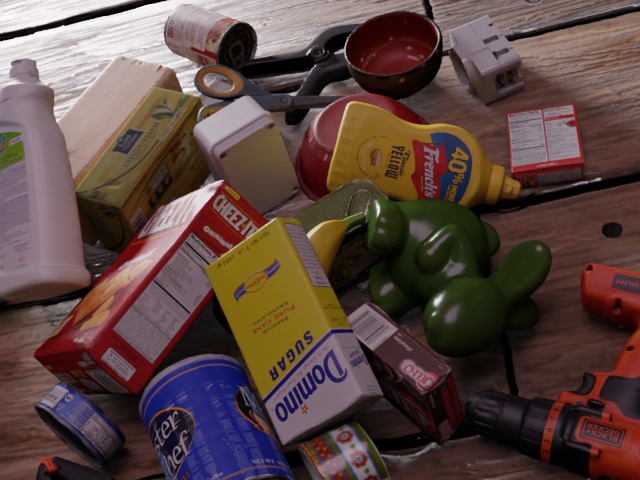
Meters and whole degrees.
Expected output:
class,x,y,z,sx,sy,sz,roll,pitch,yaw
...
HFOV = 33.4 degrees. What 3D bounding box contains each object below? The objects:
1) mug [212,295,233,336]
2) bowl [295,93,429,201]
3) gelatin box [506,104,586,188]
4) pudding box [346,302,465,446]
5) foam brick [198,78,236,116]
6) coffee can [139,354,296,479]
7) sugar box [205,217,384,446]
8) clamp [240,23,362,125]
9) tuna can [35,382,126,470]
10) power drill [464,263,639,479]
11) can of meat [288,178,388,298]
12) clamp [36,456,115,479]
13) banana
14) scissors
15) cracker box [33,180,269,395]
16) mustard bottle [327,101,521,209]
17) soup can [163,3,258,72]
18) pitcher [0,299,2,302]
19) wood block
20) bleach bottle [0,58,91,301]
class,x,y,z,sx,sy,sz,roll,pitch,yaw
mug,-0.059,0.054,1.034,0.117,0.093,0.081,26,67,27
bowl,0.044,-0.109,1.162,0.162,0.055,0.162,-9,49,11
gelatin box,0.234,-0.098,1.110,0.073,0.030,0.089,-8,50,13
pudding box,0.073,0.117,0.939,0.039,0.090,0.114,-37,50,-15
foam brick,-0.103,-0.143,1.240,0.078,0.051,0.053,26,63,33
coffee can,-0.088,0.184,0.925,0.102,0.103,0.140,-26,49,-6
sugar box,-0.025,0.079,0.926,0.093,0.048,0.176,-35,67,24
clamp,0.001,-0.202,1.266,0.171,0.039,0.120,-26,58,-5
tuna can,-0.222,0.171,0.989,0.086,0.086,0.033,25,61,33
power drill,0.235,0.112,0.916,0.185,0.057,0.187,15,60,23
can of meat,0.025,0.001,1.055,0.102,0.084,0.057,-31,49,-10
clamp,-0.206,0.275,0.929,0.164,0.036,0.210,-37,50,-16
banana,-0.001,0.066,0.974,0.069,0.037,0.198,8,83,-6
scissors,-0.057,-0.169,1.199,0.201,0.016,0.096,-22,75,-31
cracker box,-0.166,0.048,1.034,0.213,0.072,0.164,-54,20,-25
mustard bottle,0.108,-0.073,1.080,0.191,0.096,0.058,14,9,0
soup can,-0.137,-0.251,1.330,0.102,0.068,0.068,26,63,34
pitcher,-0.422,-0.028,1.115,0.145,0.243,0.149,3,46,22
wood block,-0.246,-0.107,1.228,0.091,0.090,0.206,18,59,28
bleach bottle,-0.295,-0.068,1.104,0.103,0.067,0.251,-15,75,37
